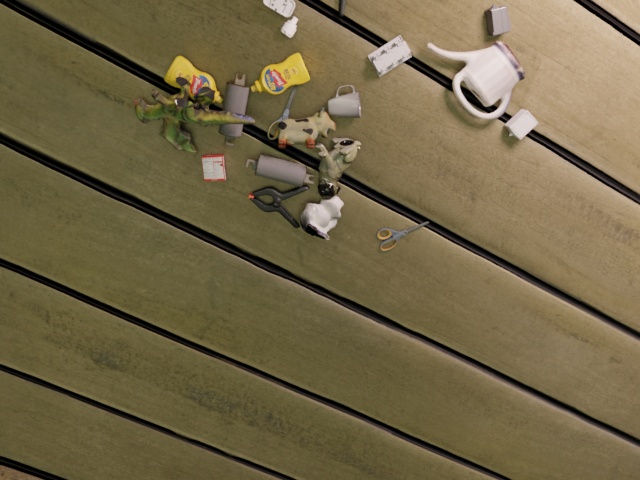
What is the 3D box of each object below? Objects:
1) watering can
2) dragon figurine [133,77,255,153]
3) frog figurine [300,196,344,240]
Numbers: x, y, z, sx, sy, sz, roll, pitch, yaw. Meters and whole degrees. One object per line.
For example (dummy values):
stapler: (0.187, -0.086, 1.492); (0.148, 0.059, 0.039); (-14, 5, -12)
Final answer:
watering can: (0.520, -0.558, 1.677); (0.223, 0.344, 0.105); (-40, 17, 10)
dragon figurine: (-0.425, -0.383, 1.683); (0.410, 0.125, 0.237); (24, -39, -2)
frog figurine: (0.006, -0.092, 1.831); (0.136, 0.162, 0.122); (31, -20, -20)
